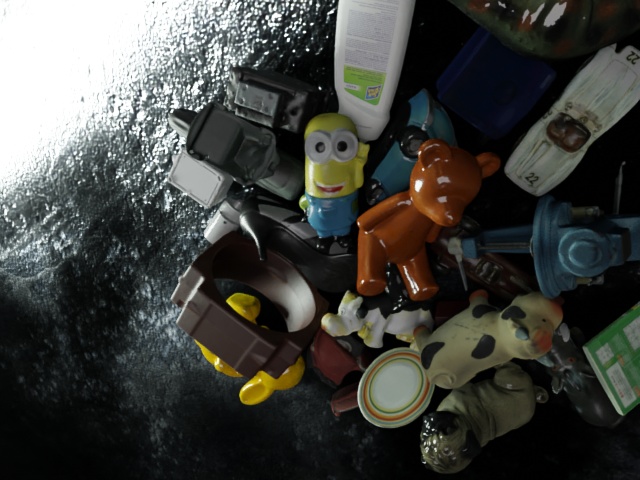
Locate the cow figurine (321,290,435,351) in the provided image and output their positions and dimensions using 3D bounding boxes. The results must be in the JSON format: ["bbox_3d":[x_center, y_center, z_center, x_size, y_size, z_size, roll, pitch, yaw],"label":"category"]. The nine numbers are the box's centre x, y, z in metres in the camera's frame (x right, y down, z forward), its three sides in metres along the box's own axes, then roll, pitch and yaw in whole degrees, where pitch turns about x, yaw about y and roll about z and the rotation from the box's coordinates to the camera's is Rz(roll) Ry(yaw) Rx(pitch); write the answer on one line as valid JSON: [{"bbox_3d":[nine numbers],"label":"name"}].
[{"bbox_3d":[0.088,0.106,0.788,0.167,0.068,0.098,9,96,-18],"label":"cow figurine"}]

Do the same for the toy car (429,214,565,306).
[{"bbox_3d":[0.247,0.046,0.755,0.202,0.053,0.089,35,112,5],"label":"toy car"}]

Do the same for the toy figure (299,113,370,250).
[{"bbox_3d":[0.013,-0.078,0.720,0.082,0.089,0.179,-15,122,-19],"label":"toy figure"}]

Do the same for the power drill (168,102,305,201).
[{"bbox_3d":[-0.124,-0.126,0.733,0.232,0.207,0.086,29,88,-4],"label":"power drill"}]

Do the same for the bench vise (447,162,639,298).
[{"bbox_3d":[0.281,-0.001,0.654,0.241,0.223,0.128,-3,107,36],"label":"bench vise"}]

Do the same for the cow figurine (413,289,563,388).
[{"bbox_3d":[0.217,0.128,0.692,0.195,0.127,0.085,-35,111,22],"label":"cow figurine"}]

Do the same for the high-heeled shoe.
[{"bbox_3d":[-0.002,-0.002,0.827,0.249,0.145,0.086,11,130,-17],"label":"high-heeled shoe"}]

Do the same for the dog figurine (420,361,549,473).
[{"bbox_3d":[0.234,0.255,0.755,0.172,0.190,0.121,-16,103,21],"label":"dog figurine"}]

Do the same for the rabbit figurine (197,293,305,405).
[{"bbox_3d":[-0.105,0.196,0.875,0.173,0.122,0.162,19,126,21],"label":"rabbit figurine"}]

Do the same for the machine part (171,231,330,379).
[{"bbox_3d":[-0.100,0.093,0.800,0.201,0.201,0.087,37,118,1],"label":"machine part"}]

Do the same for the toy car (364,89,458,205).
[{"bbox_3d":[0.129,-0.107,0.713,0.103,0.109,0.161,24,125,-11],"label":"toy car"}]

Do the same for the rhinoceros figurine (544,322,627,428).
[{"bbox_3d":[0.343,0.178,0.737,0.073,0.112,0.190,-33,104,27],"label":"rhinoceros figurine"}]

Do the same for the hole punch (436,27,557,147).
[{"bbox_3d":[0.215,-0.193,0.662,0.116,0.092,0.142,37,112,-1],"label":"hole punch"}]

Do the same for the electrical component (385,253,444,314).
[{"bbox_3d":[0.117,0.039,0.764,0.047,0.075,0.119,-51,58,52],"label":"electrical component"}]

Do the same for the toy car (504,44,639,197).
[{"bbox_3d":[0.313,-0.145,0.662,0.073,0.056,0.201,37,116,3],"label":"toy car"}]

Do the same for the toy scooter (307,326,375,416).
[{"bbox_3d":[0.042,0.215,0.863,0.184,0.075,0.135,44,108,-11],"label":"toy scooter"}]

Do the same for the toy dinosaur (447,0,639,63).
[{"bbox_3d":[0.269,-0.256,0.559,0.405,0.131,0.192,-15,95,5],"label":"toy dinosaur"}]

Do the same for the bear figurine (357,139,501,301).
[{"bbox_3d":[0.129,-0.022,0.651,0.120,0.132,0.196,10,149,-28],"label":"bear figurine"}]

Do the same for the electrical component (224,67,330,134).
[{"bbox_3d":[-0.060,-0.190,0.725,0.115,0.134,0.058,19,111,10],"label":"electrical component"}]
